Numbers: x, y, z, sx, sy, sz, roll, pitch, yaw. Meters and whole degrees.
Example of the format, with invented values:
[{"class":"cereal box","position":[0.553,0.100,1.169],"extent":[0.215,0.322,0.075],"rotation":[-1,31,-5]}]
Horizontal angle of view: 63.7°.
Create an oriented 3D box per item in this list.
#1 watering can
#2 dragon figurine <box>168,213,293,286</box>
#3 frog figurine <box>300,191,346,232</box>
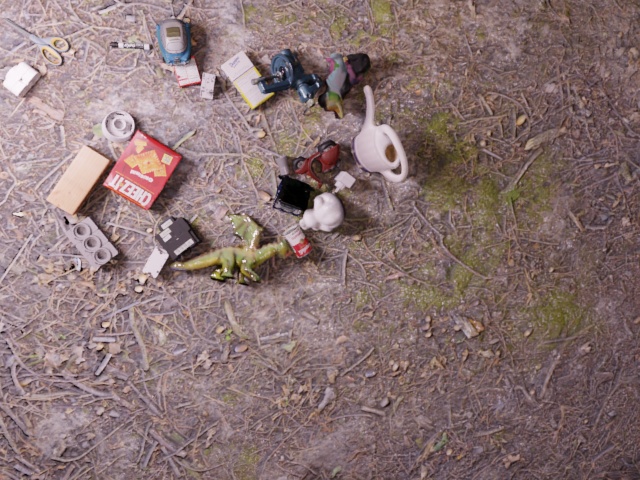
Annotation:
[{"class":"watering can","position":[0.190,-0.352,1.784],"extent":[0.105,0.223,0.345],"rotation":[-32,103,-27]},{"class":"dragon figurine","position":[-0.297,0.025,1.783],"extent":[0.410,0.121,0.246],"rotation":[12,76,-6]},{"class":"frog figurine","position":[0.006,-0.092,1.820],"extent":[0.161,0.124,0.134],"rotation":[-23,122,-21]}]
